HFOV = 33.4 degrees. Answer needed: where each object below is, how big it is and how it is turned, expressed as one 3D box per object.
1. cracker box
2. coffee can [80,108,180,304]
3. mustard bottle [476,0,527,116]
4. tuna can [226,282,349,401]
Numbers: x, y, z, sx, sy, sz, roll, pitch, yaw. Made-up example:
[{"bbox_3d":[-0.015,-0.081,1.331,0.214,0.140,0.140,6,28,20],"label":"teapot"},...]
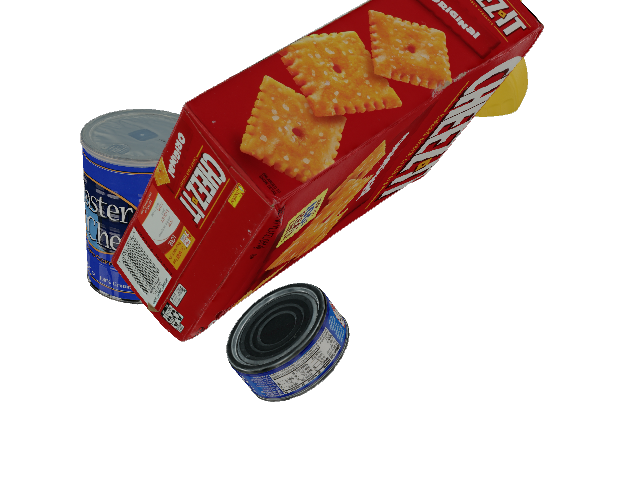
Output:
[{"bbox_3d":[0.003,-0.050,0.579,0.213,0.072,0.164,-35,-10,-34],"label":"cracker box"},{"bbox_3d":[-0.154,-0.030,0.931,0.103,0.140,0.103,3,30,-2],"label":"coffee can"},{"bbox_3d":[0.119,-0.190,0.888,0.096,0.058,0.191,15,-35,25],"label":"mustard bottle"},{"bbox_3d":[-0.024,0.071,0.765,0.086,0.086,0.033,0,-44,44],"label":"tuna can"}]
